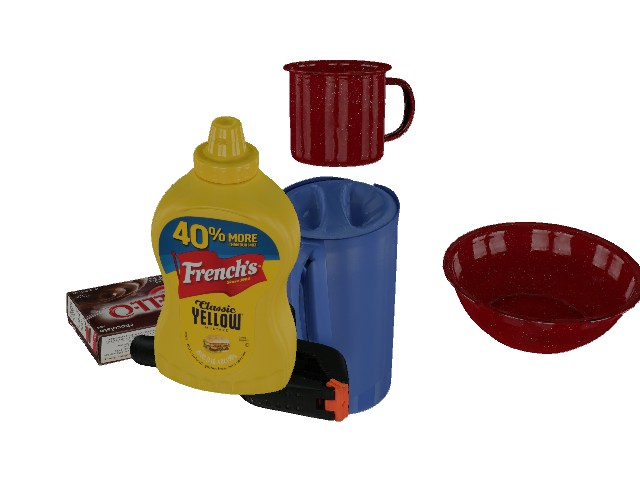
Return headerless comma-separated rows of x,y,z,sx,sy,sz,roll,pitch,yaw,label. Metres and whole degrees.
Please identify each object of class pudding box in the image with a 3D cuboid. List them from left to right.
-0.179,0.075,1.039,0.113,0.039,0.090,-13,30,-28,pudding box

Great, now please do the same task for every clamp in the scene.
-0.037,0.097,0.894,0.164,0.036,0.210,-17,23,-40,clamp

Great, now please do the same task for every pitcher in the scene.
0.014,0.068,1.126,0.149,0.243,0.145,-13,32,-16,pitcher

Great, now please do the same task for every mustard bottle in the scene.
-0.062,0.010,0.700,0.096,0.192,0.058,8,30,8,mustard bottle

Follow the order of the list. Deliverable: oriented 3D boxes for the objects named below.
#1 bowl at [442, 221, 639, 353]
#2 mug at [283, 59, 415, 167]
0.179,0.045,0.875,0.162,0.055,0.162,1,29,-1,bowl
0.026,-0.111,0.923,0.117,0.081,0.093,-5,16,-18,mug
